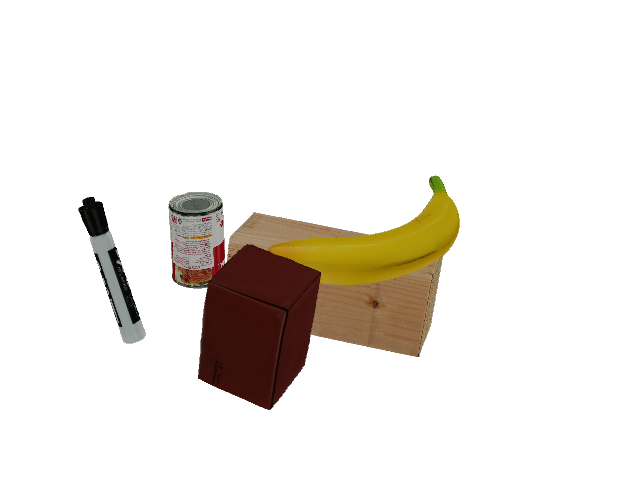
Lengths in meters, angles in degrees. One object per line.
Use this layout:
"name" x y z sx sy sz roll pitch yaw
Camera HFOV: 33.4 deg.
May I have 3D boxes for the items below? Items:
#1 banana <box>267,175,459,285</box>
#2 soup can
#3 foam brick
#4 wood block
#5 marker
"banana" 0.049 0.002 0.837 0.197 0.037 0.070 -22 45 -39
"soup can" -0.153 -0.001 1.320 0.068 0.102 0.068 0 26 0
"foam brick" -0.038 0.052 0.646 0.053 0.078 0.051 21 35 16
"wood block" 0.013 0.044 1.097 0.206 0.091 0.090 11 22 11
"marker" -0.162 0.023 0.831 0.020 0.121 0.020 -13 20 5
